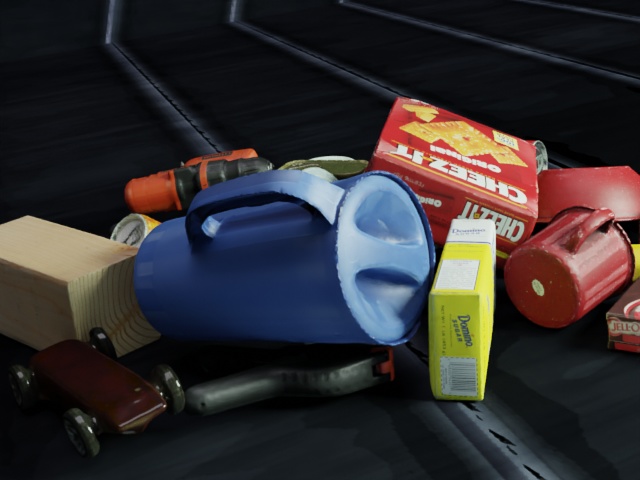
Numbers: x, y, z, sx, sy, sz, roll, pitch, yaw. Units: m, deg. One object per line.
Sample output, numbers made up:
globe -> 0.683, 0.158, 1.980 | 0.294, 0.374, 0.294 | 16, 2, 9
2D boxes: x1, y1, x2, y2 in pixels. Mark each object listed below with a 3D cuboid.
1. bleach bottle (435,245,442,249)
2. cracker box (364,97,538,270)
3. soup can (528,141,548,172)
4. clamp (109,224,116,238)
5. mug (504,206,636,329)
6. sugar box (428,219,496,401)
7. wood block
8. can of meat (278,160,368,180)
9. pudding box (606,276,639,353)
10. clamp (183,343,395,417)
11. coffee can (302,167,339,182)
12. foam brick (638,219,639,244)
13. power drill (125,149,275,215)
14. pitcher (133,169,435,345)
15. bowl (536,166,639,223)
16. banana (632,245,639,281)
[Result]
bleach bottle -> 0.106, -0.056, 1.256 | 0.102, 0.068, 0.251 | -1, 17, 2
cracker box -> 0.131, -0.064, 1.066 | 0.164, 0.072, 0.213 | 21, 24, 2
soup can -> 0.220, -0.090, 1.312 | 0.102, 0.068, 0.068 | 6, 22, 32
clamp -> -0.151, -0.002, 1.209 | 0.164, 0.036, 0.210 | -11, 16, -12
mug -> 0.220, 0.019, 0.935 | 0.081, 0.117, 0.093 | -29, 64, -39
sugar box -> 0.122, 0.052, 0.887 | 0.048, 0.093, 0.176 | 2, 21, 15
wood block -> -0.254, 0.046, 1.021 | 0.206, 0.090, 0.090 | 13, 27, 43
can of meat -> 0.007, -0.044, 1.214 | 0.102, 0.084, 0.057 | 2, 20, 21
pudding box -> 0.302, 0.060, 0.894 | 0.090, 0.039, 0.113 | 8, 23, 34
clamp -> -0.028, 0.109, 0.850 | 0.171, 0.039, 0.120 | -6, 18, 11
coffee can -> -0.048, -0.002, 1.017 | 0.141, 0.103, 0.102 | -16, 10, 36
foam brick -> 0.352, -0.005, 1.049 | 0.051, 0.053, 0.078 | 9, 24, 37
power drill -> -0.129, -0.077, 1.320 | 0.184, 0.057, 0.187 | -9, 6, 12
pitcher -> -0.042, 0.018, 0.873 | 0.243, 0.149, 0.144 | -7, 7, 37
bowl -> 0.282, -0.049, 1.133 | 0.162, 0.055, 0.162 | -3, 3, 0
banana -> 0.321, 0.027, 0.987 | 0.198, 0.037, 0.069 | 8, 22, 34
